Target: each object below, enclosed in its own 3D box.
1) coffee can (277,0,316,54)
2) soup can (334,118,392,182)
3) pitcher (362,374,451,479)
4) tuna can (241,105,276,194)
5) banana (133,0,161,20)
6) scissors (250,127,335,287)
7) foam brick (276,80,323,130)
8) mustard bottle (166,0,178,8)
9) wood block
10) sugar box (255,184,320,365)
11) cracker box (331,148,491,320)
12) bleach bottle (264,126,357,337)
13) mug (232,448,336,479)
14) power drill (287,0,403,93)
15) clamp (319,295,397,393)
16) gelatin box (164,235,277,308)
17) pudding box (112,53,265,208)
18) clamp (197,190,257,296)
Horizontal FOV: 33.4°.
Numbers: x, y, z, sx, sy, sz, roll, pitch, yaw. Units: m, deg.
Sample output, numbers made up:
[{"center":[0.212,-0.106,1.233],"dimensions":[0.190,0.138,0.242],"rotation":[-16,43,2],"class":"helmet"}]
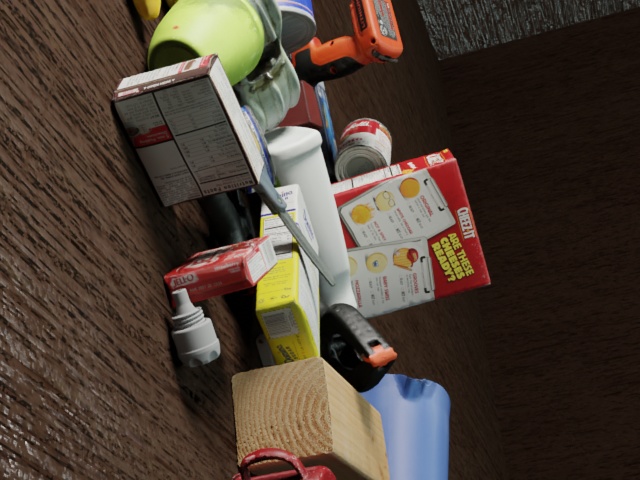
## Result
[{"center":[-0.064,-0.295,1.226],"dimensions":[0.102,0.103,0.140],"rotation":[44,35,-66],"class":"coffee can"},{"center":[0.055,-0.104,1.337],"dimensions":[0.102,0.068,0.068],"rotation":[-76,150,-64],"class":"soup can"},{"center":[0.090,0.296,1.273],"dimensions":[0.149,0.145,0.242],"rotation":[49,32,-38],"class":"pitcher"},{"center":[-0.075,-0.090,1.070],"dimensions":[0.086,0.033,0.086],"rotation":[159,-90,-81],"class":"tuna can"},{"center":[-0.177,-0.284,0.905],"dimensions":[0.197,0.037,0.069],"rotation":[64,37,-38],"class":"banana"},{"center":[-0.045,-0.050,1.006],"dimensions":[0.201,0.016,0.096],"rotation":[49,23,-25],"class":"scissors"},{"center":[-0.044,-0.146,1.220],"dimensions":[0.053,0.078,0.051],"rotation":[10,69,-76],"class":"foam brick"},{"center":[-0.114,-0.254,1.064],"dimensions":[0.191,0.058,0.096],"rotation":[49,53,-62],"class":"mustard bottle"},{"center":[-0.004,0.191,1.033],"dimensions":[0.206,0.091,0.090],"rotation":[51,29,-61],"class":"wood block"},{"center":[-0.030,0.036,1.041],"dimensions":[0.176,0.048,0.093],"rotation":[-94,170,-50],"class":"sugar box"},{"center":[0.077,0.000,1.279],"dimensions":[0.072,0.214,0.164],"rotation":[-94,166,-72],"class":"cracker box"},{"center":[-0.008,0.001,1.186],"dimensions":[0.103,0.068,0.251],"rotation":[17,-50,59],"class":"bleach bottle"},{"center":[-0.029,0.228,0.908],"dimensions":[0.093,0.081,0.117],"rotation":[-62,137,-70],"class":"mug"},{"center":[-0.001,-0.244,1.271],"dimensions":[0.057,0.188,0.184],"rotation":[1,70,-52],"class":"power drill"},{"center":[0.019,0.118,1.116],"dimensions":[0.210,0.036,0.164],"rotation":[18,-55,62],"class":"clamp"},{"center":[-0.083,0.025,0.903],"dimensions":[0.089,0.073,0.030],"rotation":[-46,120,-73],"class":"gelatin box"},{"center":[-0.107,-0.088,0.876],"dimensions":[0.039,0.090,0.113],"rotation":[-84,156,-52],"class":"pudding box"},{"center":[-0.086,-0.026,1.018],"dimensions":[0.120,0.039,0.171],"rotation":[-86,165,-47],"class":"clamp"}]
